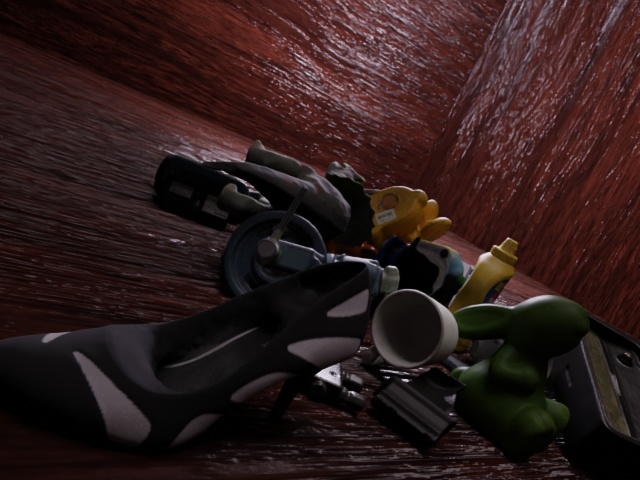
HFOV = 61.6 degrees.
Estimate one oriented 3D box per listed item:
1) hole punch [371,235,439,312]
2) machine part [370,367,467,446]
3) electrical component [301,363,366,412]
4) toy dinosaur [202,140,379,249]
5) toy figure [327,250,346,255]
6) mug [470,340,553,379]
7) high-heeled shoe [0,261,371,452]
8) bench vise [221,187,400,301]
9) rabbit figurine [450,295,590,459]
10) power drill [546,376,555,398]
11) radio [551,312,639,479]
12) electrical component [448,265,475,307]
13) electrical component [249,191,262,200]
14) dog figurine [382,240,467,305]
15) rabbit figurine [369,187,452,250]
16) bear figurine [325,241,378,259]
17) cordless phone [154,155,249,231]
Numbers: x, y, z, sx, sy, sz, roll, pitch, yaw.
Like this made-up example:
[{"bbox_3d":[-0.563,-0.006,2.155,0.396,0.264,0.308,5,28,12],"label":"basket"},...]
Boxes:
[{"bbox_3d":[0.108,0.053,0.842,0.092,0.142,0.115,39,2,42],"label":"hole punch"},{"bbox_3d":[0.105,0.163,0.547,0.084,0.039,0.139,26,11,27],"label":"machine part"},{"bbox_3d":[-0.001,0.127,0.506,0.094,0.021,0.063,26,11,-3],"label":"electrical component"},{"bbox_3d":[-0.017,-0.049,0.753,0.192,0.131,0.405,19,10,8],"label":"toy dinosaur"},{"bbox_3d":[-0.005,0.036,0.837,0.154,0.064,0.058,23,-30,-39],"label":"toy figure"},{"bbox_3d":[0.256,0.160,0.771,0.109,0.081,0.107,33,-16,-8],"label":"mug"},{"bbox_3d":[-0.073,0.055,0.356,0.248,0.145,0.086,20,11,-37],"label":"high-heeled shoe"},{"bbox_3d":[-0.017,0.033,0.604,0.224,0.129,0.240,20,-8,8],"label":"bench vise"},{"bbox_3d":[0.233,0.134,0.620,0.121,0.170,0.159,16,15,-44],"label":"rabbit figurine"},{"bbox_3d":[0.442,0.240,0.889,0.207,0.086,0.232,28,9,-29],"label":"power drill"},{"bbox_3d":[0.381,0.202,0.700,0.131,0.073,0.230,27,35,-2],"label":"radio"},{"bbox_3d":[0.279,0.110,0.991,0.058,0.114,0.134,30,13,10],"label":"electrical component"},{"bbox_3d":[-0.142,-0.068,0.994,0.075,0.047,0.119,9,5,15],"label":"electrical component"},{"bbox_3d":[0.203,0.071,0.983,0.192,0.108,0.219,3,-11,38],"label":"dog figurine"},{"bbox_3d":[0.166,-0.023,1.050,0.122,0.162,0.173,-116,-179,-49],"label":"rabbit figurine"},{"bbox_3d":[0.001,-0.005,0.972,0.196,0.132,0.120,54,-27,-3],"label":"bear figurine"},{"bbox_3d":[-0.209,-0.093,0.918,0.146,0.088,0.184,21,7,-22],"label":"cordless phone"}]
